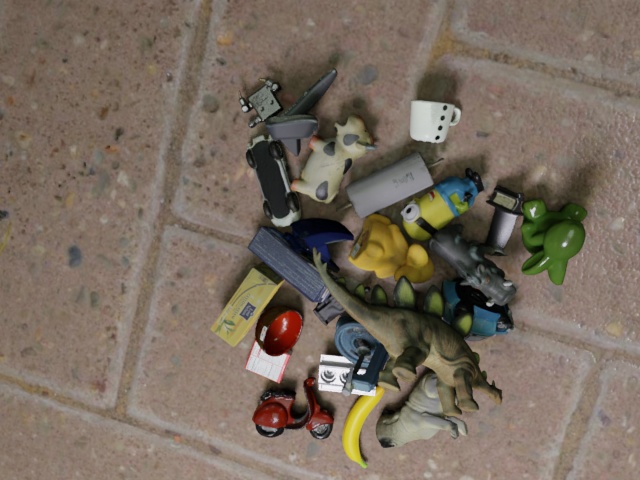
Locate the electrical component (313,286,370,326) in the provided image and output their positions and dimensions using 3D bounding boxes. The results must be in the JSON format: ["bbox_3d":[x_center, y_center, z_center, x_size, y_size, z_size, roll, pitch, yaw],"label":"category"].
[{"bbox_3d":[0.047,0.126,1.147,0.119,0.075,0.048,-40,90,15],"label":"electrical component"}]

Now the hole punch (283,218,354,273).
[{"bbox_3d":[-0.002,-0.003,1.108,0.115,0.142,0.092,24,102,-25],"label":"hole punch"}]

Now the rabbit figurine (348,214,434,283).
[{"bbox_3d":[0.164,0.032,1.095,0.173,0.162,0.122,29,88,-14],"label":"rabbit figurine"}]

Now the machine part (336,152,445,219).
[{"bbox_3d":[0.142,-0.112,1.103,0.243,0.079,0.079,-24,93,11],"label":"machine part"}]

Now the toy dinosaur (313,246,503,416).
[{"bbox_3d":[0.167,0.176,0.975,0.471,0.198,0.105,32,142,-18],"label":"toy dinosaur"}]

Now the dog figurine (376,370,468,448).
[{"bbox_3d":[0.202,0.351,1.148,0.191,0.121,0.172,-12,61,26],"label":"dog figurine"}]

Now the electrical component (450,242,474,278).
[{"bbox_3d":[0.300,0.030,1.125,0.063,0.021,0.094,-16,94,10],"label":"electrical component"}]

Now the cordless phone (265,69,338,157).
[{"bbox_3d":[-0.023,-0.266,1.075,0.088,0.147,0.184,41,100,-15],"label":"cordless phone"}]

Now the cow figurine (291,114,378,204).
[{"bbox_3d":[0.035,-0.167,1.109,0.127,0.085,0.194,27,103,3],"label":"cow figurine"}]

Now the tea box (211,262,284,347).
[{"bbox_3d":[-0.154,0.136,1.166,0.068,0.098,0.169,35,102,3],"label":"tea box"}]

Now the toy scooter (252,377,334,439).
[{"bbox_3d":[-0.060,0.366,1.191,0.184,0.075,0.135,2,97,5],"label":"toy scooter"}]

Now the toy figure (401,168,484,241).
[{"bbox_3d":[0.249,-0.068,1.092,0.180,0.082,0.089,-32,89,8],"label":"toy figure"}]

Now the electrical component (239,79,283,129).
[{"bbox_3d":[-0.124,-0.293,1.137,0.102,0.045,0.078,-26,91,10],"label":"electrical component"}]

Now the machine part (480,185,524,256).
[{"bbox_3d":[0.366,-0.037,1.087,0.039,0.084,0.138,-1,109,-34],"label":"machine part"}]

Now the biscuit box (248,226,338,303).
[{"bbox_3d":[-0.058,0.048,1.127,0.203,0.059,0.062,38,101,24],"label":"biscuit box"}]

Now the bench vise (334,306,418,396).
[{"bbox_3d":[0.116,0.222,1.077,0.224,0.241,0.128,10,126,21],"label":"bench vise"}]

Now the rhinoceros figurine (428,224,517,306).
[{"bbox_3d":[0.300,0.047,1.050,0.190,0.112,0.073,44,115,14],"label":"rhinoceros figurine"}]

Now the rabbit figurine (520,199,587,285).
[{"bbox_3d":[0.440,-0.001,1.026,0.121,0.170,0.159,19,98,6],"label":"rabbit figurine"}]

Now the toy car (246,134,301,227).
[{"bbox_3d":[-0.099,-0.127,1.149,0.074,0.056,0.201,-17,93,17],"label":"toy car"}]

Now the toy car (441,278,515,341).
[{"bbox_3d":[0.310,0.155,1.107,0.162,0.109,0.102,21,123,-6],"label":"toy car"}]
